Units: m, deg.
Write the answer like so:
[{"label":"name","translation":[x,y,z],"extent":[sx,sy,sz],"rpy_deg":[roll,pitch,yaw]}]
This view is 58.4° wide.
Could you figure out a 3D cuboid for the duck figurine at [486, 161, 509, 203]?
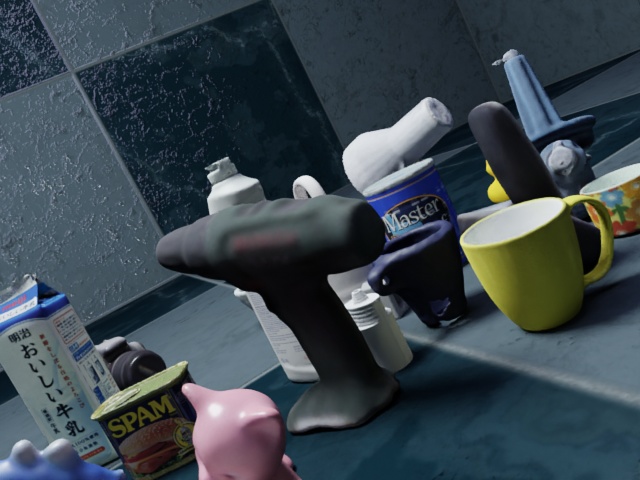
[{"label":"duck figurine","translation":[0.313,-0.116,0.976],"extent":[0.077,0.086,0.105],"rpy_deg":[-24,8,16]}]

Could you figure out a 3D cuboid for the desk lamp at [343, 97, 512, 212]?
[{"label":"desk lamp","translation":[0.160,-0.097,0.883],"extent":[0.202,0.213,0.118],"rpy_deg":[-20,11,40]}]

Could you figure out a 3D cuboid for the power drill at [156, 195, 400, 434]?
[{"label":"power drill","translation":[-0.029,0.060,0.503],"extent":[0.229,0.208,0.076],"rpy_deg":[-21,10,35]}]

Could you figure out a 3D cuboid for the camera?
[{"label":"camera","translation":[-0.306,0.205,0.867],"extent":[0.136,0.101,0.143],"rpy_deg":[-18,12,47]}]

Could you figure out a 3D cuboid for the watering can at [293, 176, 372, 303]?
[{"label":"watering can","translation":[0.008,0.003,0.806],"extent":[0.173,0.194,0.100],"rpy_deg":[-33,10,-37]}]

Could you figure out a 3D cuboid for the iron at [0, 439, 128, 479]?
[{"label":"iron","translation":[-0.231,0.216,0.394],"extent":[0.259,0.141,0.118],"rpy_deg":[-29,8,-18]}]

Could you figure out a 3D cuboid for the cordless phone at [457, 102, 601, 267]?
[{"label":"cordless phone","translation":[0.188,-0.049,0.582],"extent":[0.094,0.185,0.147],"rpy_deg":[-29,8,-17]}]

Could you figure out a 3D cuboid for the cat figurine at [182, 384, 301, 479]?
[{"label":"cat figurine","translation":[-0.057,0.141,0.396],"extent":[0.067,0.118,0.127],"rpy_deg":[-30,9,-22]}]

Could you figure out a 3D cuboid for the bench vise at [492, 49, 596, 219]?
[{"label":"bench vise","translation":[0.293,-0.141,0.714],"extent":[0.121,0.220,0.207],"rpy_deg":[-26,8,4]}]

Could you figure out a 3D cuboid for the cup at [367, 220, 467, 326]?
[{"label":"cup","translation":[0.103,0.045,0.583],"extent":[0.118,0.095,0.091],"rpy_deg":[-33,10,-38]}]

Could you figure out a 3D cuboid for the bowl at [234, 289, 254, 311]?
[{"label":"bowl","translation":[-0.053,0.079,0.951],"extent":[0.167,0.075,0.167],"rpy_deg":[-26,8,4]}]
